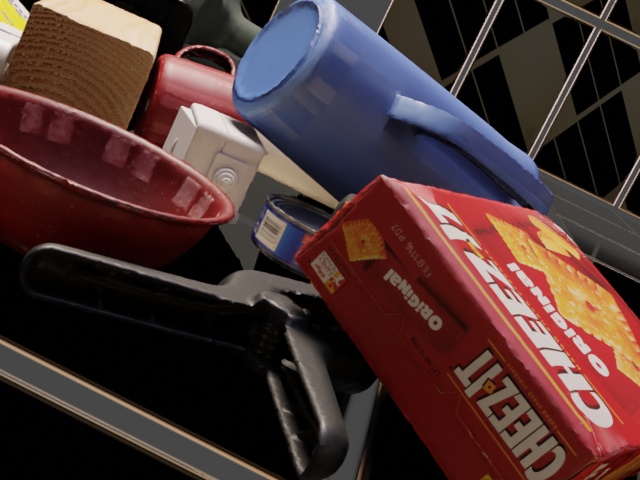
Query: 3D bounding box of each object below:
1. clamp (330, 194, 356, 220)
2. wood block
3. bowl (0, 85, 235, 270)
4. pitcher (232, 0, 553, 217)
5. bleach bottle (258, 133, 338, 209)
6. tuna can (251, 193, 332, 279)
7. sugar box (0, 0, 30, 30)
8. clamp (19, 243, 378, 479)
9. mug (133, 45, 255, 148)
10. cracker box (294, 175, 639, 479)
[{"bbox_3d":[0.054,0.001,0.721,0.171,0.039,0.120,26,7,-46],"label":"clamp"},{"bbox_3d":[-0.180,-0.131,0.819,0.090,0.091,0.206,22,12,-12],"label":"wood block"},{"bbox_3d":[-0.128,-0.024,0.556,0.162,0.055,0.162,24,12,-6],"label":"bowl"},{"bbox_3d":[0.058,-0.077,0.823,0.242,0.149,0.145,36,31,-32],"label":"pitcher"},{"bbox_3d":[-0.008,-0.070,0.991,0.251,0.068,0.102,30,12,10],"label":"bleach bottle"},{"bbox_3d":[-0.005,0.001,0.755,0.086,0.034,0.086,25,12,-6],"label":"tuna can"},{"bbox_3d":[-0.289,-0.196,0.907,0.093,0.048,0.176,52,5,-21],"label":"sugar box"},{"bbox_3d":[-0.018,0.051,0.507,0.165,0.036,0.209,32,13,28],"label":"clamp"},{"bbox_3d":[-0.100,-0.110,0.866,0.081,0.117,0.093,17,-30,-17],"label":"mug"},{"bbox_3d":[0.106,0.053,0.558,0.164,0.072,0.213,54,23,23],"label":"cracker box"}]
